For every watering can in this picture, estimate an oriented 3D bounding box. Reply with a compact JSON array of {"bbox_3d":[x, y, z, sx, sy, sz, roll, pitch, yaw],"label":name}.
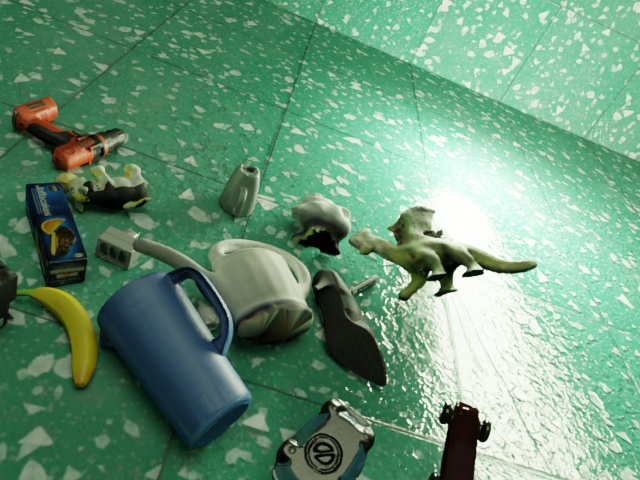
[{"bbox_3d":[-0.145,0.082,0.917,0.347,0.102,0.229,5,40,-40],"label":"watering can"}]

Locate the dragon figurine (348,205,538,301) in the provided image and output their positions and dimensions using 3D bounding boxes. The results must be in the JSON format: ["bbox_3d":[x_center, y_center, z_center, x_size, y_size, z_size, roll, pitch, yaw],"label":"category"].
[{"bbox_3d":[0.267,0.006,1.189,0.411,0.119,0.248,-7,53,-13],"label":"dragon figurine"}]

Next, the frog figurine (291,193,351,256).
[{"bbox_3d":[0.004,-0.060,1.185,0.137,0.120,0.163,4,50,1],"label":"frog figurine"}]
